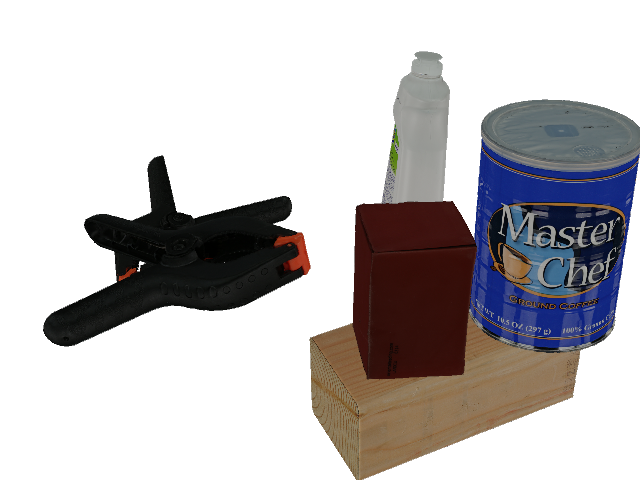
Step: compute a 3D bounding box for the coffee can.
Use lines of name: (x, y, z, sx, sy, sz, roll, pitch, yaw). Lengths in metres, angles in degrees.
coffee can: (0.155, -0.011, 0.717, 0.103, 0.140, 0.103, 0, 29, 0)

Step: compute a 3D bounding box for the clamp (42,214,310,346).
clamp: (-0.095, 0.023, 0.692, 0.172, 0.120, 0.039, -2, -45, 19)

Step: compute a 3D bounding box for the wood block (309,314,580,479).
wood block: (0.103, 0.105, 0.885, 0.205, 0.090, 0.091, -17, 40, -19)

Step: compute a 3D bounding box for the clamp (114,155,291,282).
clamp: (-0.148, -0.014, 1.060, 0.165, 0.036, 0.209, 22, 40, 21)

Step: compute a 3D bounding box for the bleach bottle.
bleach bottle: (0.099, -0.069, 1.111, 0.068, 0.251, 0.102, 1, 26, -8)

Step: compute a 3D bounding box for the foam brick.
foam brick: (0.046, 0.025, 0.542, 0.053, 0.078, 0.051, -2, 31, -6)
